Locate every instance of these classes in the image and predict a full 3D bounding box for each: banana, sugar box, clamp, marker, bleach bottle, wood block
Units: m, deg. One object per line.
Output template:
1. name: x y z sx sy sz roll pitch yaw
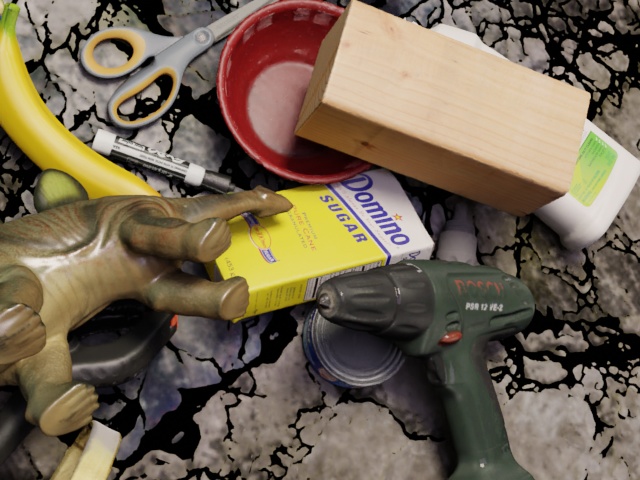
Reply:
1. banana: -0.207 -0.086 0.837 0.198 0.070 0.037 53 29 -10
2. sugar box: -0.006 0.001 0.870 0.176 0.048 0.093 -16 56 -18
3. clamp: -0.204 0.081 0.791 0.209 0.036 0.165 -26 44 -36
4. marker: -0.127 -0.062 0.877 0.121 0.020 0.020 19 73 -12
5. bleach bottle: 0.162 -0.105 0.953 0.251 0.068 0.102 37 69 -4
6. wood block: 0.097 -0.100 0.853 0.206 0.091 0.090 19 74 -11

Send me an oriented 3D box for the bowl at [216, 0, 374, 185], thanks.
1. bowl: -0.014 -0.119 0.905 0.162 0.055 0.162 4 77 -16

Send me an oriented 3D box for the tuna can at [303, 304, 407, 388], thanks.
1. tuna can: 0.029 0.080 0.886 0.086 0.034 0.086 4 77 -16

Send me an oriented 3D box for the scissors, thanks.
1. scissors: -0.121 -0.178 0.907 0.096 0.016 0.201 40 70 -5

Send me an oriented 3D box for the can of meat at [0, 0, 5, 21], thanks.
1. can of meat: -0.301 -0.195 0.834 0.083 0.058 0.102 -21 85 -23
